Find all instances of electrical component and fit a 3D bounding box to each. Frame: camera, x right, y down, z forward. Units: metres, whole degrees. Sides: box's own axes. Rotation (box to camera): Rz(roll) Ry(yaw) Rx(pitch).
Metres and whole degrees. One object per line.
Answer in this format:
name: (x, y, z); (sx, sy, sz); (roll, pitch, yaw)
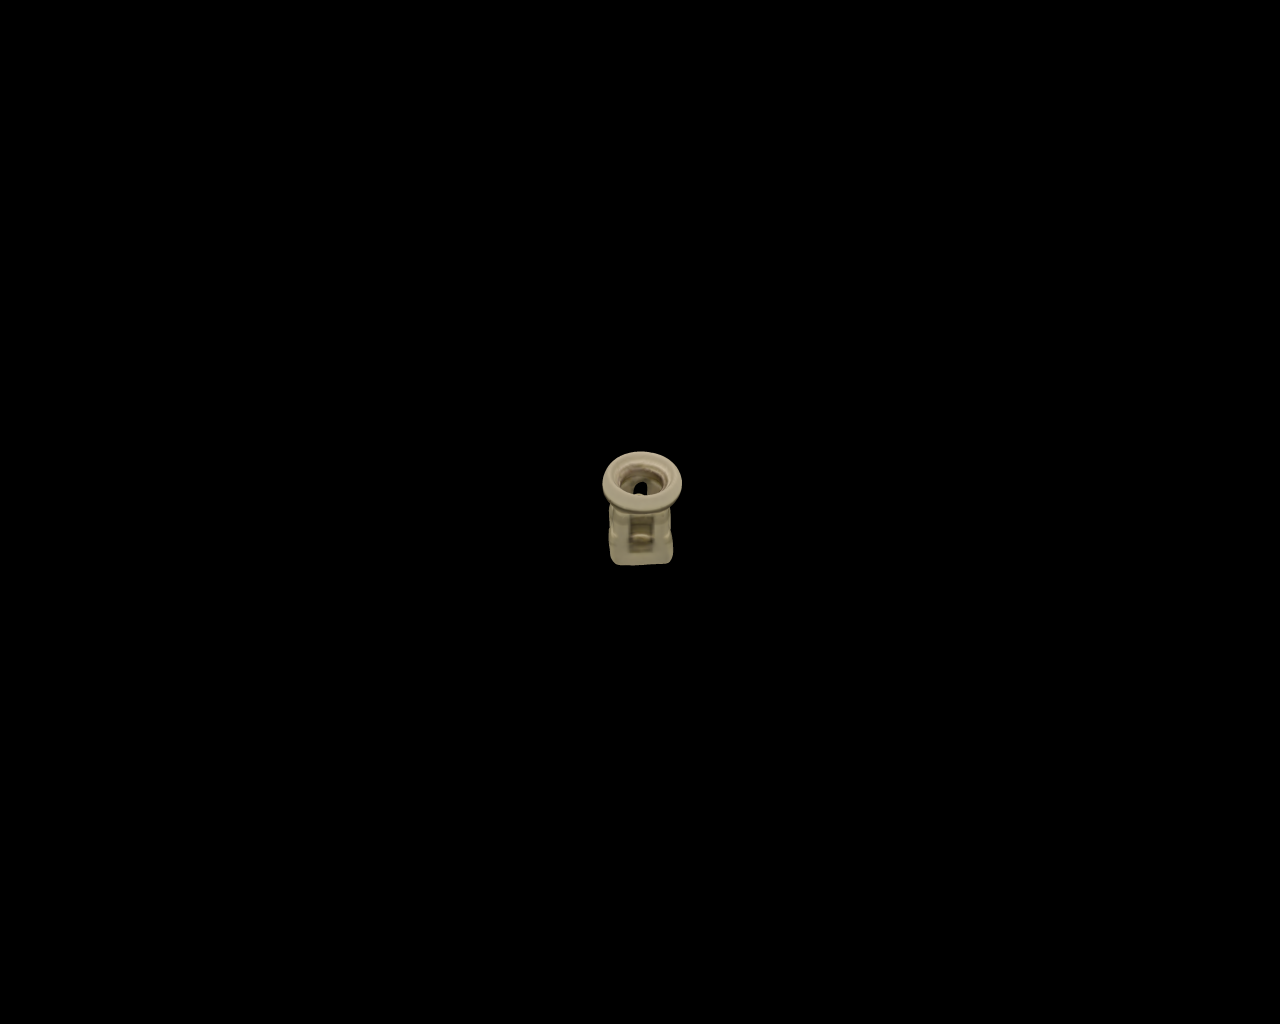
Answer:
electrical component: (0.001, -0.003, 0.650); (0.048, 0.055, 0.066); (-2, 40, -2)
